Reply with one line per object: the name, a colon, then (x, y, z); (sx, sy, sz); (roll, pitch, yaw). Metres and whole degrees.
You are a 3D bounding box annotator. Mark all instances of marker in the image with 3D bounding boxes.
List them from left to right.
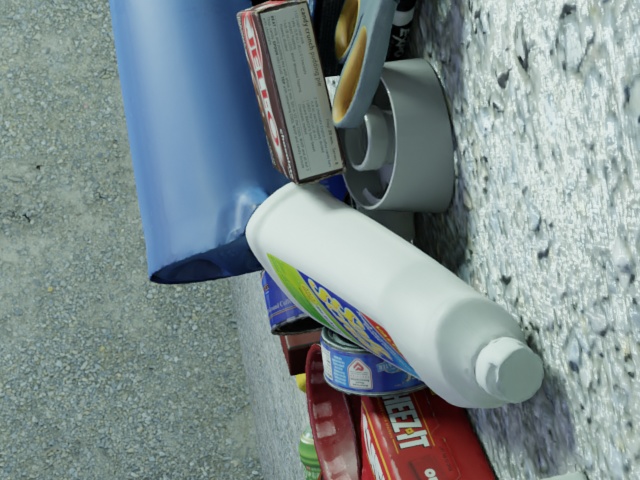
marker: (0.048, -0.133, 0.681); (0.121, 0.020, 0.020); (101, 157, -66)

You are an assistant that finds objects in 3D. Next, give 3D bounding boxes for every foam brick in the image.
foam brick: (0.000, 0.093, 1.053); (0.053, 0.078, 0.051); (91, 164, -53)

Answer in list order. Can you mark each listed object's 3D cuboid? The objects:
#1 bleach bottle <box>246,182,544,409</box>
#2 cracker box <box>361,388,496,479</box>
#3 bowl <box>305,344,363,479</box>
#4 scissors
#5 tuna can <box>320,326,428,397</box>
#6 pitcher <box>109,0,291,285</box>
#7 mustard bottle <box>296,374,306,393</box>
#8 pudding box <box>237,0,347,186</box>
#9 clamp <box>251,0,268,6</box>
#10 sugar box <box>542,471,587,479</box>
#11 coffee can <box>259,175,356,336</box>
bleach bottle: (0.043, 0.034, 0.633); (0.102, 0.068, 0.251); (54, 168, -25)
cracker box: (0.076, 0.224, 0.741); (0.164, 0.072, 0.214); (-111, 15, -51)
bowl: (0.035, 0.169, 0.969); (0.162, 0.055, 0.162); (171, 90, -76)
scissors: (0.039, -0.156, 0.598); (0.096, 0.016, 0.202); (-101, 24, -50)
tuna can: (0.043, 0.075, 0.736); (0.086, 0.086, 0.034); (-126, 28, -71)
pitcher: (-0.093, -0.090, 0.831); (0.144, 0.149, 0.243); (12, -117, -66)
mustard bottle: (-0.015, 0.068, 1.184); (0.096, 0.058, 0.191); (101, 158, -69)
pudding box: (-0.020, -0.098, 0.693); (0.090, 0.039, 0.113); (-134, 27, -74)
clamp: (-0.019, -0.258, 0.827); (0.165, 0.036, 0.210); (12, 102, 52)
sugar box: (0.120, 0.209, 0.535); (0.093, 0.048, 0.176); (-110, 12, -50)
coffee can: (-0.006, 0.001, 0.907); (0.103, 0.102, 0.140); (114, 145, -75)
